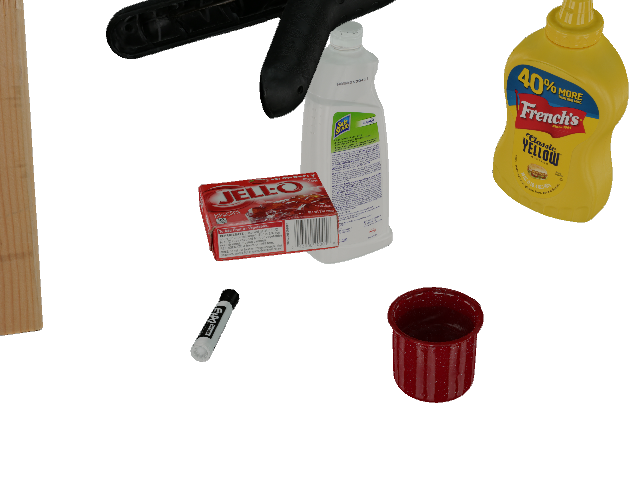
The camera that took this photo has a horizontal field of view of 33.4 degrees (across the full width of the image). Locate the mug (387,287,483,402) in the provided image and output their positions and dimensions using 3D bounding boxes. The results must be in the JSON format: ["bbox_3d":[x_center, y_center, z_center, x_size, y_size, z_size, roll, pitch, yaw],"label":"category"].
[{"bbox_3d":[0.121,0.100,1.063,0.093,0.081,0.117,24,42,34],"label":"mug"}]

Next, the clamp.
[{"bbox_3d":[-0.005,-0.116,0.515,0.171,0.039,0.120,-35,52,-22],"label":"clamp"}]

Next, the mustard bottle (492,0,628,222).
[{"bbox_3d":[0.187,-0.107,0.823,0.096,0.192,0.058,30,53,29],"label":"mustard bottle"}]

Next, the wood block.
[{"bbox_3d":[-0.220,-0.051,0.628,0.090,0.206,0.090,-7,25,-22],"label":"wood block"}]

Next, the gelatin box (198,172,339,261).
[{"bbox_3d":[-0.038,-0.018,0.748,0.089,0.030,0.073,-6,27,-10],"label":"gelatin box"}]

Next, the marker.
[{"bbox_3d":[-0.098,0.078,1.013,0.020,0.020,0.121,0,23,10],"label":"marker"}]

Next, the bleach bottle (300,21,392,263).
[{"bbox_3d":[0.029,-0.102,1.088,0.102,0.251,0.068,-19,38,-28],"label":"bleach bottle"}]
